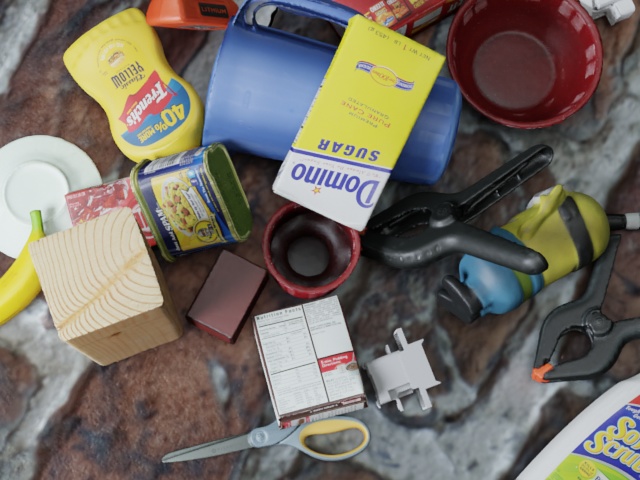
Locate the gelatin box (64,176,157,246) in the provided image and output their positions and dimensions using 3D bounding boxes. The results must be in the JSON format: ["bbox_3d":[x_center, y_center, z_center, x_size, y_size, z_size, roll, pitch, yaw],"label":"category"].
[{"bbox_3d":[-0.200,-0.022,1.057,0.089,0.030,0.073,-15,97,-6],"label":"gelatin box"}]

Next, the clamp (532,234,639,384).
[{"bbox_3d":[0.285,0.088,1.054,0.120,0.039,0.171,38,82,25],"label":"clamp"}]

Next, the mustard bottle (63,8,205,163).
[{"bbox_3d":[-0.171,-0.133,1.078,0.096,0.058,0.192,-33,82,-2],"label":"mustard bottle"}]

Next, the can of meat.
[{"bbox_3d":[-0.121,-0.037,1.025,0.084,0.057,0.102,-13,112,22],"label":"can of meat"}]

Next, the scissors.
[{"bbox_3d":[-0.050,0.173,1.040,0.201,0.016,0.096,3,76,-2],"label":"scissors"}]

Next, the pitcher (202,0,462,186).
[{"bbox_3d":[0.013,-0.139,1.047,0.242,0.149,0.145,12,72,-3],"label":"pitcher"}]

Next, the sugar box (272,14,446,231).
[{"bbox_3d":[0.034,-0.105,0.972,0.093,0.048,0.176,24,93,-7],"label":"sugar box"}]

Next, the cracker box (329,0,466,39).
[{"bbox_3d":[0.054,-0.312,1.118,0.164,0.072,0.214,-32,80,-8],"label":"cracker box"}]

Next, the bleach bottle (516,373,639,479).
[{"bbox_3d":[0.290,0.185,1.027,0.102,0.068,0.250,43,77,7],"label":"bleach bottle"}]

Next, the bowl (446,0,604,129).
[{"bbox_3d":[0.206,-0.185,1.104,0.162,0.055,0.162,0,78,-2],"label":"bowl"}]

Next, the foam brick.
[{"bbox_3d":[-0.090,0.055,1.044,0.051,0.053,0.078,27,78,4],"label":"foam brick"}]

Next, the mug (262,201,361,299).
[{"bbox_3d":[-0.007,0.001,1.043,0.093,0.081,0.117,12,78,0],"label":"mug"}]

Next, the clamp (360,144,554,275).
[{"bbox_3d":[0.131,-0.023,1.037,0.210,0.036,0.164,-6,42,30],"label":"clamp"}]

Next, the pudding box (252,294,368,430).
[{"bbox_3d":[-0.010,0.116,1.030,0.090,0.039,0.113,-14,61,-4],"label":"pudding box"}]

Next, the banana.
[{"bbox_3d":[-0.331,0.057,1.043,0.197,0.037,0.069,-39,81,-8],"label":"banana"}]

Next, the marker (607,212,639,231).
[{"bbox_3d":[0.343,-0.020,1.092,0.121,0.020,0.020,-2,78,-3],"label":"marker"}]

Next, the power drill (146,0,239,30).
[{"bbox_3d":[-0.134,-0.306,1.055,0.057,0.184,0.188,6,98,36],"label":"power drill"}]

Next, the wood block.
[{"bbox_3d":[-0.186,0.049,0.963,0.090,0.206,0.090,-20,80,-7],"label":"wood block"}]
